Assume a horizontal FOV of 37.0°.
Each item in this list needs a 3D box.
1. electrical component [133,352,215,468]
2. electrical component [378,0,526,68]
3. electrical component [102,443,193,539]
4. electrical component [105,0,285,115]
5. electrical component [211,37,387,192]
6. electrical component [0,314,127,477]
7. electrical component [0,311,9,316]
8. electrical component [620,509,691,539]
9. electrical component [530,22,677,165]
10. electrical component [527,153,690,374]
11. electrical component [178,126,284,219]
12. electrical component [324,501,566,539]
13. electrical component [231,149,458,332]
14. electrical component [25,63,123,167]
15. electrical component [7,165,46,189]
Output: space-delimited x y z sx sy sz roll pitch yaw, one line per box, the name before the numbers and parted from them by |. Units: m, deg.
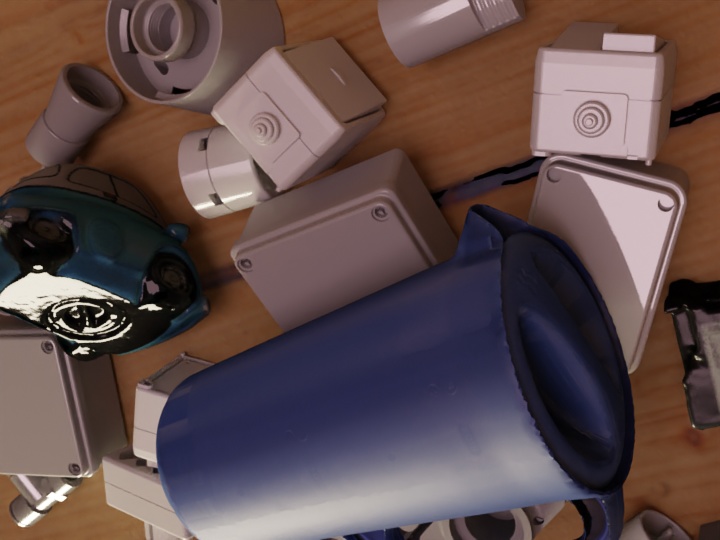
electrical component | -0.095 0.103 0.714 0.096 0.062 0.061 14 111 17
electrical component | 0.055 -0.146 0.587 0.081 0.043 0.043 -19 99 25
electrical component | -0.131 0.165 0.743 0.083 0.047 0.075 12 111 38
electrical component | -0.103 -0.144 0.652 0.099 0.064 0.099 4 98 30
electrical component | -0.033 -0.091 0.609 0.061 0.096 0.061 -41 89 24
electrical component | -0.233 0.087 0.766 0.109 0.056 0.108 -2 105 22
electrical component | -0.239 0.012 0.742 0.048 0.062 0.048 6 109 20
electrical component | 0.177 0.197 0.646 0.079 0.044 0.077 38 116 7
electrical component | 0.124 -0.092 0.547 0.062 0.096 0.061 7 108 19
electrical component | 0.130 -0.006 0.594 0.078 0.057 0.113 17 112 16
electrical component | -0.077 -0.063 0.660 0.047 0.055 0.055 -11 102 20
electrical component | 0.038 0.161 0.681 0.105 0.060 0.186 39 116 6
electrical component | 0.000 0.000 0.630 0.109 0.056 0.108 -20 120 25
electrical component | -0.190 -0.097 0.701 0.044 0.044 0.065 47 121 2
electrical component | -0.221 -0.043 0.729 0.048 0.048 0.062 39 109 6
